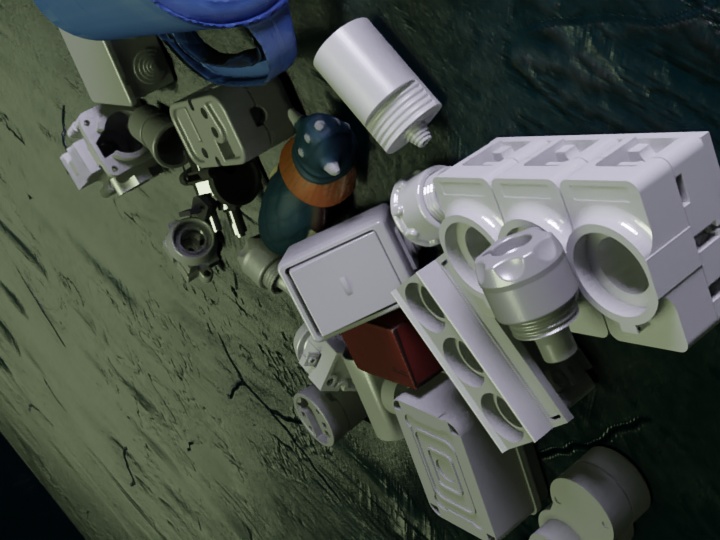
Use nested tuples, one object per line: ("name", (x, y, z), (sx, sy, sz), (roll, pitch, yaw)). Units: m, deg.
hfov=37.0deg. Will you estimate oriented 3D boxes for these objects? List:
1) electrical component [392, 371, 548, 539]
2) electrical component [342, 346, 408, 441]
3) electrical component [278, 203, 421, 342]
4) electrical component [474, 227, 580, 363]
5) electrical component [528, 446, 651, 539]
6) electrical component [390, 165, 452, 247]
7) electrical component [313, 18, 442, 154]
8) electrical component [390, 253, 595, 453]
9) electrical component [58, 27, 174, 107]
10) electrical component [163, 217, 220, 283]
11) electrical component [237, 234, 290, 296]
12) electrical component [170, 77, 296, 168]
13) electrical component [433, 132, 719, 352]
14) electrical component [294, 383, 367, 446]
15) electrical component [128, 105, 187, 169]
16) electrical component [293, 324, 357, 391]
("electrical component", (0.081, 0.129, 0.774), (0.078, 0.057, 0.113), (16, 133, 53))
("electrical component", (0.029, 0.093, 0.836), (0.079, 0.043, 0.077), (10, 128, 56))
("electrical component", (0.000, 0.000, 0.733), (0.061, 0.096, 0.061), (63, -168, -12))
("electrical component", (0.084, 0.014, 0.514), (0.043, 0.043, 0.062), (1, 122, 59))
("electrical component", (0.138, 0.180, 0.713), (0.052, 0.074, 0.138), (43, 150, 26))
("electrical component", (0.052, -0.043, 0.650), (0.048, 0.048, 0.062), (59, 147, -5))
("electrical component", (0.014, -0.106, 0.643), (0.081, 0.043, 0.043), (51, 153, 11))
("electrical component", (0.084, 0.042, 0.666), (0.121, 0.063, 0.079), (55, 154, 3))
("electrical component", (-0.210, -0.191, 0.921), (0.100, 0.048, 0.099), (16, 133, 53))
("electrical component", (-0.161, -0.022, 1.030), (0.066, 0.048, 0.055), (53, 161, 7))
("electrical component", (-0.069, 0.000, 0.900), (0.062, 0.043, 0.043), (43, 150, 24))
("electrical component", (-0.091, -0.113, 0.794), (0.095, 0.059, 0.053), (5, 123, 58))
("electrical component", (0.112, -0.017, 0.555), (0.150, 0.062, 0.089), (9, 127, 56))
("electrical component", (-0.023, 0.120, 0.951), (0.055, 0.047, 0.055), (40, 149, 30))
("electrical component", (-0.178, -0.121, 0.954), (0.065, 0.044, 0.044), (36, 147, 45))
("electrical component", (-0.024, 0.069, 0.889), (0.055, 0.066, 0.048), (43, 117, 43))
